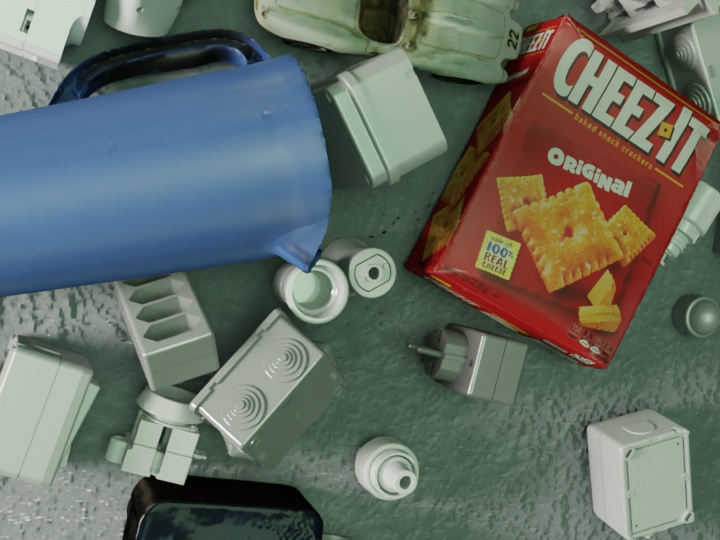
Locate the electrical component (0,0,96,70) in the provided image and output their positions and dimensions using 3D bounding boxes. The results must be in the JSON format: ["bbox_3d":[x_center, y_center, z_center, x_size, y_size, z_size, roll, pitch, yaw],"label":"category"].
[{"bbox_3d":[-0.200,-0.180,0.695,0.056,0.050,0.089,19,88,-17],"label":"electrical component"}]

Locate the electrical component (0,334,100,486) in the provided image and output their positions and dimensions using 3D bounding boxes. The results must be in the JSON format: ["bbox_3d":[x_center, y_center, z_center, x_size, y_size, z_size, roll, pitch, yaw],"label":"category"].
[{"bbox_3d":[-0.215,0.098,0.706,0.061,0.062,0.096,21,88,-18],"label":"electrical component"}]

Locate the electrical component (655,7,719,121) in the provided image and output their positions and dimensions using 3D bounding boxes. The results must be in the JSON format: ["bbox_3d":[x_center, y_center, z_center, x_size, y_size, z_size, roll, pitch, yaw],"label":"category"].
[{"bbox_3d":[0.295,-0.166,0.856,0.100,0.048,0.099,-22,100,-15],"label":"electrical component"}]

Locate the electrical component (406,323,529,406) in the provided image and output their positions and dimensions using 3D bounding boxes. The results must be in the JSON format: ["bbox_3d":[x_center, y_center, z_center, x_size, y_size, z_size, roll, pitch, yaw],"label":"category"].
[{"bbox_3d":[0.072,0.065,0.793,0.077,0.066,0.047,14,90,-19],"label":"electrical component"}]

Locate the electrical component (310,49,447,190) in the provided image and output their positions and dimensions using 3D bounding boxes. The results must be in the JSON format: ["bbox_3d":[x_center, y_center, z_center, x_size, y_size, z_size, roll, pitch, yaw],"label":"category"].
[{"bbox_3d":[0.001,-0.099,0.733,0.057,0.113,0.078,-30,102,-16],"label":"electrical component"}]

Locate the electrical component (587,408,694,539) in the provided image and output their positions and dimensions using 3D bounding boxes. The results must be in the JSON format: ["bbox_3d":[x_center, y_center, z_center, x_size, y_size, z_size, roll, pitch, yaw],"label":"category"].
[{"bbox_3d":[0.221,0.166,0.855,0.062,0.061,0.096,-12,106,-16],"label":"electrical component"}]

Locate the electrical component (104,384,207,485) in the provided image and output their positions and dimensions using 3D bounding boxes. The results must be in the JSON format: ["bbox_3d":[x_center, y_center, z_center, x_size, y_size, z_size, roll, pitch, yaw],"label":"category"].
[{"bbox_3d":[-0.135,0.111,0.741,0.066,0.048,0.055,17,96,-16],"label":"electrical component"}]

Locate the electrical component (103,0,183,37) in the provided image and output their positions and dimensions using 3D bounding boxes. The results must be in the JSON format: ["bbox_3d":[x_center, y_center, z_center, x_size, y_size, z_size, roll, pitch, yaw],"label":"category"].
[{"bbox_3d":[-0.129,-0.200,0.715,0.079,0.043,0.077,-17,132,-49],"label":"electrical component"}]

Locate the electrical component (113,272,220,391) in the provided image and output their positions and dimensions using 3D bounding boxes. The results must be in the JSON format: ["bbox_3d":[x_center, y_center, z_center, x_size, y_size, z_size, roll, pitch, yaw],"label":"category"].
[{"bbox_3d":[-0.129,0.046,0.728,0.047,0.083,0.075,-18,138,-16],"label":"electrical component"}]

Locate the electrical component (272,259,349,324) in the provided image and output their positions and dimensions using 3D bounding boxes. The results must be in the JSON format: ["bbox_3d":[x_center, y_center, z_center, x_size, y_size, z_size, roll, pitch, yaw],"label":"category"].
[{"bbox_3d":[-0.038,0.012,0.754,0.044,0.065,0.044,-1,95,-18],"label":"electrical component"}]

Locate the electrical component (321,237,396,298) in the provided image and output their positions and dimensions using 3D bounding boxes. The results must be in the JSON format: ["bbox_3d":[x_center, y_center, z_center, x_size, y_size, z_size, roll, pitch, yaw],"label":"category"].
[{"bbox_3d":[0.000,0.000,0.765,0.044,0.065,0.044,-1,94,-18],"label":"electrical component"}]

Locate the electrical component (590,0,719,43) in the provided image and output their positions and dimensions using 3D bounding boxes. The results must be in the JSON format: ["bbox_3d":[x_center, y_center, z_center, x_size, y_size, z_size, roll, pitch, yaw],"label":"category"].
[{"bbox_3d":[0.222,-0.215,0.791,0.078,0.121,0.063,-45,103,-10],"label":"electrical component"}]

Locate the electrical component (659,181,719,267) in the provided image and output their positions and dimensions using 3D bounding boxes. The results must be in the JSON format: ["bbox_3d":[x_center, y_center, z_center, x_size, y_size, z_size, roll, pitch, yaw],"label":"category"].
[{"bbox_3d":[0.257,-0.038,0.858,0.040,0.040,0.078,35,83,-17],"label":"electrical component"}]

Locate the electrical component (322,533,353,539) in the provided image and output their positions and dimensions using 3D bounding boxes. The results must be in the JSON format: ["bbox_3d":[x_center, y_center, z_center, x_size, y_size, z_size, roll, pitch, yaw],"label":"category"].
[{"bbox_3d":[-0.022,0.226,0.787,0.045,0.045,0.055,12,91,-18],"label":"electrical component"}]

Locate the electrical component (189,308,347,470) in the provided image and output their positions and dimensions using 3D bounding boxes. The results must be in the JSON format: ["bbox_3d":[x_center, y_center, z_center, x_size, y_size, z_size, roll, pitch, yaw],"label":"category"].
[{"bbox_3d":[-0.059,0.085,0.736,0.048,0.099,0.099,38,81,21],"label":"electrical component"}]

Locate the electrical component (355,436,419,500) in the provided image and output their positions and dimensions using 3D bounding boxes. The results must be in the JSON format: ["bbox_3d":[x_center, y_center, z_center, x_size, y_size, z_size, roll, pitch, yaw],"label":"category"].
[{"bbox_3d":[0.023,0.147,0.786,0.043,0.062,0.043,-1,95,-18],"label":"electrical component"}]
